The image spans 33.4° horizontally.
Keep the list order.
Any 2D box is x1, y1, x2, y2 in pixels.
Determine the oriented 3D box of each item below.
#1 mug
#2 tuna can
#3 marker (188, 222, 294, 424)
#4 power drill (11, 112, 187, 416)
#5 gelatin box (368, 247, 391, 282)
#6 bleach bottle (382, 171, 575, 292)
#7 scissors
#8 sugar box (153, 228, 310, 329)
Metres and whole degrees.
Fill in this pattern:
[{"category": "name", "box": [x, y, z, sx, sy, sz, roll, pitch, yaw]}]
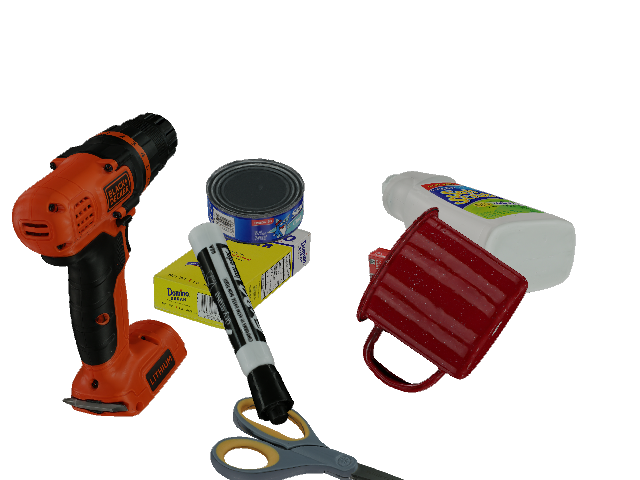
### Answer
[{"category": "mug", "box": [0.076, 0.048, 0.710, 0.081, 0.117, 0.093, 35, 1, 14]}, {"category": "tuna can", "box": [-0.057, -0.034, 0.934, 0.086, 0.034, 0.086, 1, 38, -1]}, {"category": "marker", "box": [-0.041, 0.042, 0.552, 0.020, 0.121, 0.020, -18, -33, -12]}, {"category": "power drill", "box": [-0.143, 0.016, 0.765, 0.057, 0.188, 0.184, 2, 25, 21]}, {"category": "gelatin box", "box": [0.099, 0.059, 1.351, 0.073, 0.089, 0.030, 15, 33, 33]}, {"category": "bleach bottle", "box": [0.125, -0.020, 1.013, 0.102, 0.068, 0.251, -5, 19, -26]}, {"category": "scissors", "box": [0.000, 0.180, 0.814, 0.202, 0.016, 0.096, 27, 39, 31]}, {"category": "sugar box", "box": [-0.090, 0.029, 1.131, 0.093, 0.048, 0.176, 14, 31, 22]}]
